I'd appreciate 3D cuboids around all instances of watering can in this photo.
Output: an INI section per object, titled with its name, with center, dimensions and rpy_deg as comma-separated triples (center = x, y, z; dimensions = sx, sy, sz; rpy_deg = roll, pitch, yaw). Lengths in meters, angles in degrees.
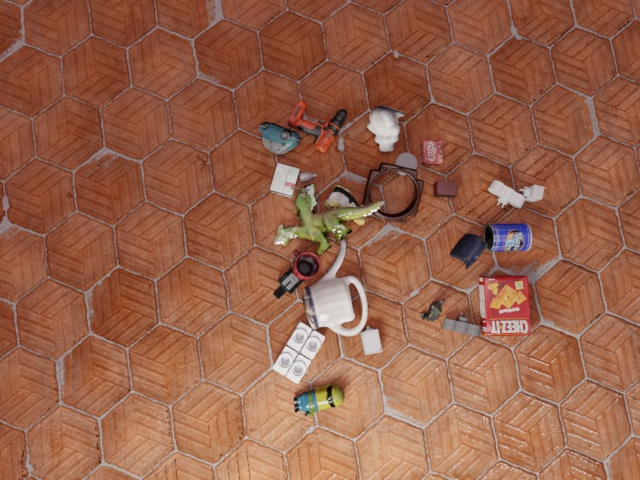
[watering can]
center = 0.043, 0.178, 1.842
dimensions = 0.224, 0.102, 0.353
rpy_deg = -13, 71, -2

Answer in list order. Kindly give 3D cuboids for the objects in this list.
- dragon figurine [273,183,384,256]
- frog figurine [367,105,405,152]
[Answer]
[dragon figurine]
center = 0.006, -0.092, 1.830
dimensions = 0.407, 0.123, 0.244
rpy_deg = -39, 84, 14
[frog figurine]
center = 0.234, -0.411, 1.908
dimensions = 0.138, 0.122, 0.159
rpy_deg = 19, 93, 33
